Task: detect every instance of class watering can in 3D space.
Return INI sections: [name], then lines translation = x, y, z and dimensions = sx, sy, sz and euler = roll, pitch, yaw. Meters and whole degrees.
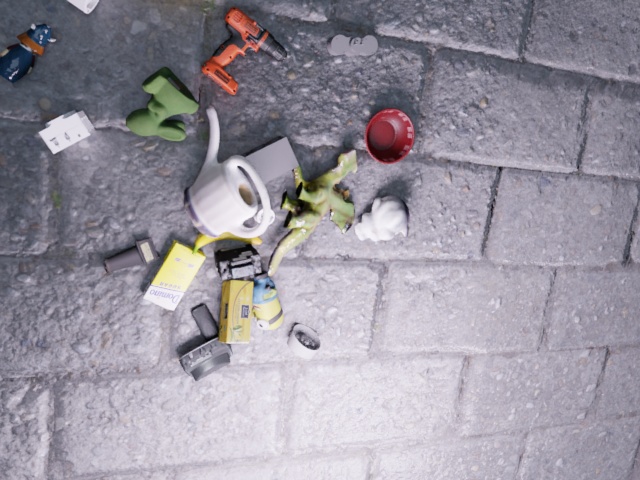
[watering can]
translation = -0.262, -0.150, 1.331
dimensions = 0.222, 0.105, 0.348
euler = -30, 87, 22

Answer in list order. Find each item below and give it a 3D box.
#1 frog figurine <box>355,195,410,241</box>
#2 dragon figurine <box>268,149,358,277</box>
[frog figurine]
translation = 0.182, -0.063, 1.536
dimensions = 0.160, 0.121, 0.139
euler = -7, 73, -9
[dragon figurine]
translation = 0.004, -0.074, 1.478
dimensions = 0.242, 0.123, 0.408
euler = 14, 99, -30
